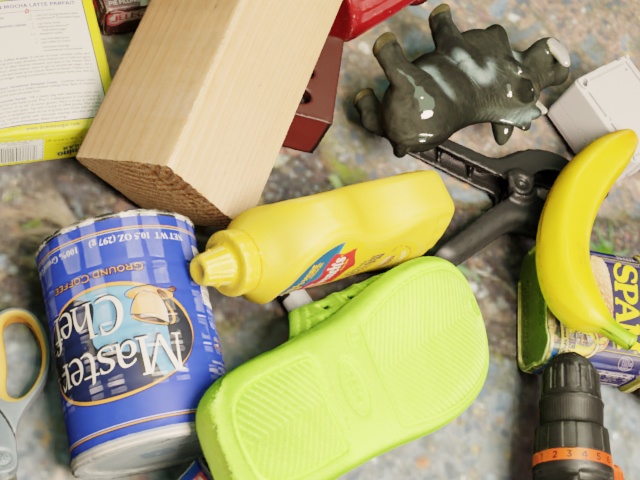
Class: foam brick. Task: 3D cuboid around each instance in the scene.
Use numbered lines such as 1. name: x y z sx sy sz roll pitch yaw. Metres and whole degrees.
1. foam brick: -0.017 -0.113 0.796 0.053 0.051 0.078 13 64 -13

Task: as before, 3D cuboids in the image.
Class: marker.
1. marker: -0.044 0.002 0.755 0.020 0.020 0.121 -29 79 -27

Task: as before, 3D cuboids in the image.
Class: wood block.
1. wood block: -0.068 -0.121 0.723 0.090 0.090 0.206 40 65 -48

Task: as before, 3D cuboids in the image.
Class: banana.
1. banana: 0.190 -0.007 0.763 0.069 0.037 0.197 13 55 -1

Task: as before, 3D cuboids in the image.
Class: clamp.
1. clamp: 0.144 -0.026 0.817 0.171 0.039 0.120 5 65 -12

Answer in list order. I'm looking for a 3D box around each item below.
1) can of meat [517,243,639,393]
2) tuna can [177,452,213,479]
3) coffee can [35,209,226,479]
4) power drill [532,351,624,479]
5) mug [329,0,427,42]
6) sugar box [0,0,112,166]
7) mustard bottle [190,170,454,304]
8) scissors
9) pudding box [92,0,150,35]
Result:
1. can of meat: 0.194 0.055 0.789 0.084 0.057 0.102 10 65 -11
2. tuna can: -0.051 0.168 0.635 0.086 0.086 0.033 43 84 3
3. coffee can: -0.113 0.065 0.658 0.102 0.103 0.140 -8 70 -21
4. power drill: 0.224 0.180 0.725 0.187 0.057 0.184 17 62 -22
5. mug: 0.026 -0.217 0.827 0.081 0.093 0.117 -36 122 -23
6. sugar box: -0.204 -0.142 0.753 0.093 0.048 0.176 -9 67 -20
7. mustard bottle: -0.004 0.001 0.696 0.191 0.096 0.058 -14 75 -43
8. scissors: -0.206 0.123 0.625 0.096 0.016 0.201 8 50 -12
9. pudding box: -0.123 -0.209 0.810 0.113 0.039 0.090 -14 71 -23
